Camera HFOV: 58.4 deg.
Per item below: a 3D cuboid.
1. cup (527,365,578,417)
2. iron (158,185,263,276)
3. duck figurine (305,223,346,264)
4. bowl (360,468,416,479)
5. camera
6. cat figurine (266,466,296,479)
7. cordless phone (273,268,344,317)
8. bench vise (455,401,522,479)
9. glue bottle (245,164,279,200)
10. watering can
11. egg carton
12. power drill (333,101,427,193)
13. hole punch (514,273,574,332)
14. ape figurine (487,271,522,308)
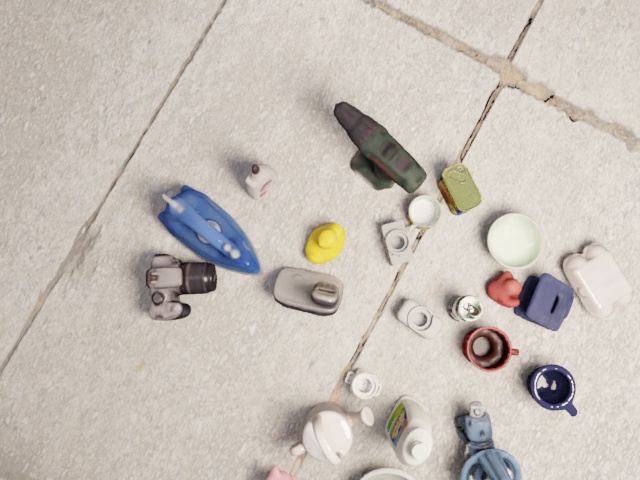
[{"bbox_3d":[0.478,0.311,1.190,0.092,0.095,0.117,-40,84,-4],"label":"cup"},{"bbox_3d":[-0.229,-0.013,1.216,0.258,0.141,0.119,38,85,5],"label":"iron"},{"bbox_3d":[0.011,0.004,1.238,0.077,0.086,0.104,44,86,6],"label":"duck figurine"},{"bbox_3d":[0.139,0.547,1.177,0.167,0.075,0.167,0,83,1],"label":"bowl"},{"bbox_3d":[-0.294,0.099,1.224,0.137,0.101,0.143,-3,83,1],"label":"camera"},{"bbox_3d":[-0.089,0.521,1.162,0.067,0.118,0.128,18,84,3],"label":"cat figurine"},{"bbox_3d":[-0.026,0.105,1.177,0.147,0.185,0.094,9,83,2],"label":"cordless phone"},{"bbox_3d":[0.318,0.433,1.115,0.121,0.220,0.207,-28,83,-2],"label":"bench vise"},{"bbox_3d":[-0.129,-0.133,1.213,0.037,0.173,0.078,40,86,6],"label":"glue bottle"},{"bbox_3d":[0.021,0.382,1.138,0.101,0.194,0.173,41,86,6],"label":"watering can"},{"bbox_3d":[0.593,0.088,1.227,0.107,0.069,0.150,-31,84,-3],"label":"egg carton"},{"bbox_3d":[0.117,-0.178,1.197,0.229,0.208,0.076,40,86,5],"label":"power drill"},{"bbox_3d":[0.483,0.131,1.213,0.101,0.091,0.109,24,84,4],"label":"hole punch"},{"bbox_3d":[0.399,0.104,1.217,0.076,0.092,0.078,9,83,2],"label":"ape figurine"}]
